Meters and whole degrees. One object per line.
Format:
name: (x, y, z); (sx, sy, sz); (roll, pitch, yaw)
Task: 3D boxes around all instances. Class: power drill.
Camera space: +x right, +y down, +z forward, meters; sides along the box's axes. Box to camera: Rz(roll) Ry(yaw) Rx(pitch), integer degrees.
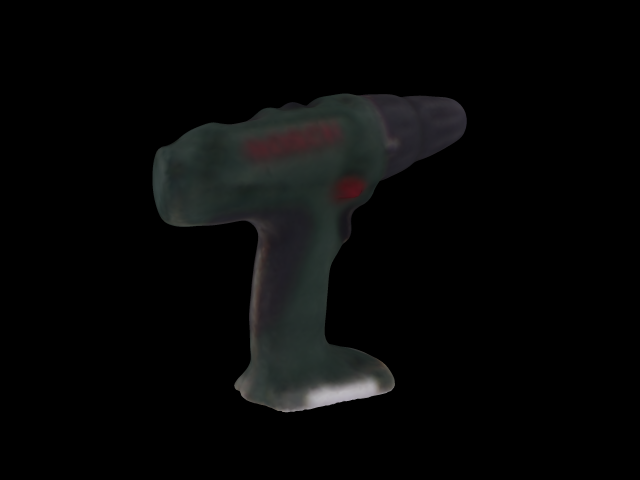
power drill: (0.004, 0.001, 0.400); (0.230, 0.208, 0.075); (-3, 7, -26)
